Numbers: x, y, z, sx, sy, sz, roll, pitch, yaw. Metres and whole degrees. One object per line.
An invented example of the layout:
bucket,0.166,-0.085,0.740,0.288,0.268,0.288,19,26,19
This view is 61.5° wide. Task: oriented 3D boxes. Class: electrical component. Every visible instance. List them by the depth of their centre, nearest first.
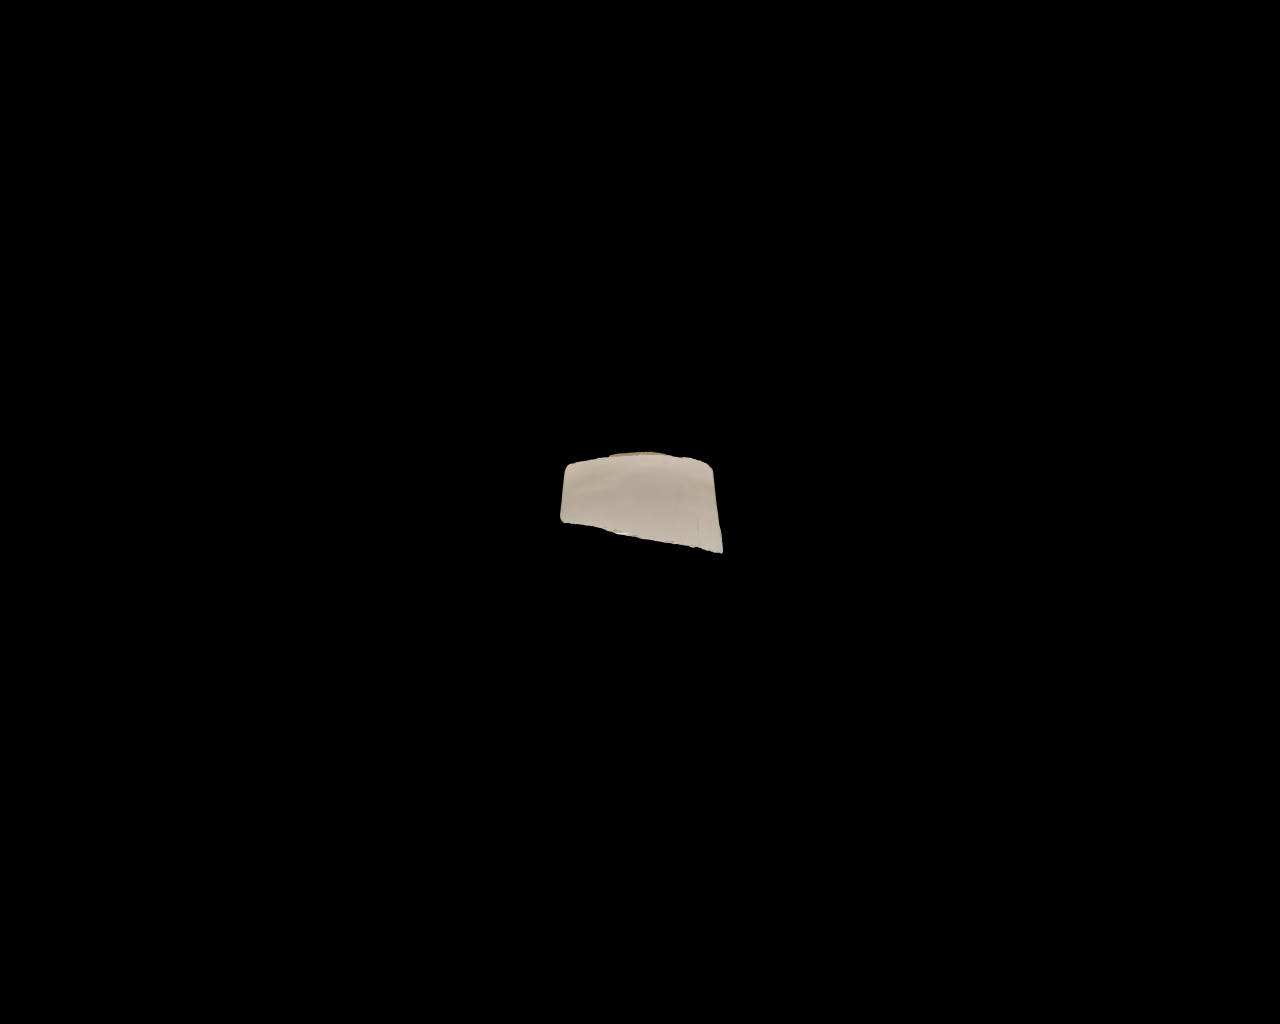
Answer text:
electrical component,0.001,-0.003,0.650,0.099,0.064,0.099,0,-9,0
